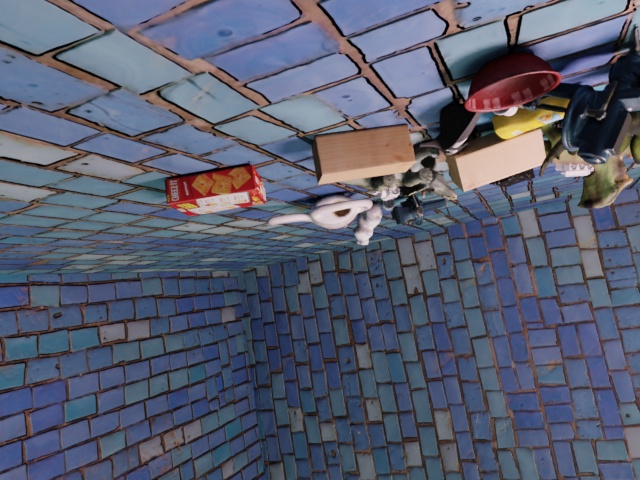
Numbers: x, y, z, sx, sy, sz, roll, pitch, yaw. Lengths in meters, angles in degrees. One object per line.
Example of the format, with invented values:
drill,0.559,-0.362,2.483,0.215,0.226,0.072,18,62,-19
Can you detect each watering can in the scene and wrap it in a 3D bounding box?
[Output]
watering can,0.005,-0.088,1.745,0.347,0.105,0.223,-11,173,3

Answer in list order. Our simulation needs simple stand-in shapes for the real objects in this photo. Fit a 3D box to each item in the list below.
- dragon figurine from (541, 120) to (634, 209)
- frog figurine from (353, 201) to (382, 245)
dragon figurine,0.640,-0.192,1.262,0.123,0.244,0.406,-7,171,-45
frog figurine,0.181,-0.064,1.951,0.123,0.160,0.136,-6,171,-30
